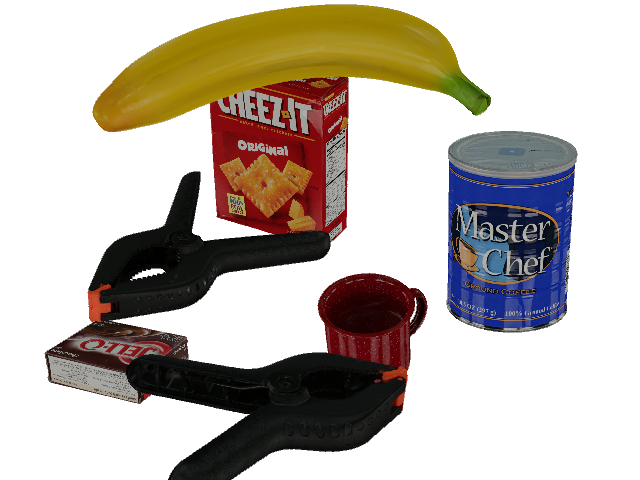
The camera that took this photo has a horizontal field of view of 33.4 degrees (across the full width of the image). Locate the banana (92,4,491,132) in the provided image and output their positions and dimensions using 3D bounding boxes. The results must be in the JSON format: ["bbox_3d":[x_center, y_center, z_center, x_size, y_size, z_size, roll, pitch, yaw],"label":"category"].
[{"bbox_3d":[-0.015,-0.090,0.539,0.197,0.037,0.069,-5,44,-8],"label":"banana"}]

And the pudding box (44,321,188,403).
[{"bbox_3d":[-0.202,0.119,1.064,0.114,0.039,0.089,7,20,24],"label":"pudding box"}]

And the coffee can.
[{"bbox_3d":[0.156,-0.009,0.885,0.103,0.140,0.103,-2,23,1],"label":"coffee can"}]

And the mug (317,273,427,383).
[{"bbox_3d":[0.056,0.087,1.048,0.117,0.081,0.093,-27,43,-26],"label":"mug"}]

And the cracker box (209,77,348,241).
[{"bbox_3d":[-0.052,-0.110,1.323,0.164,0.214,0.072,17,37,24],"label":"cracker box"}]

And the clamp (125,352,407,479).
[{"bbox_3d":[-0.025,0.104,0.628,0.171,0.039,0.120,-3,35,-12],"label":"clamp"}]

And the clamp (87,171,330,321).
[{"bbox_3d":[-0.118,0.006,0.894,0.165,0.036,0.209,30,41,35],"label":"clamp"}]
